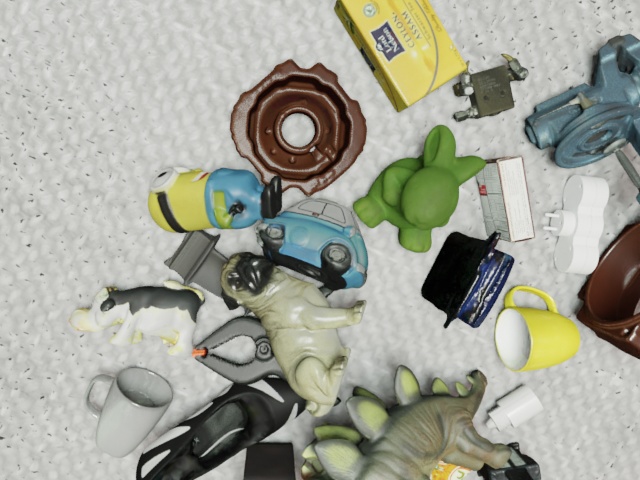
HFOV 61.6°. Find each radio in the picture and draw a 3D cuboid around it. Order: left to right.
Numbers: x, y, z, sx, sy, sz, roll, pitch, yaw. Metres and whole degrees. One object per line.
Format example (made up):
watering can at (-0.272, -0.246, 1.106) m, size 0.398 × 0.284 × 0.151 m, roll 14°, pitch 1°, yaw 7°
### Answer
radio at (-0.075, 0.406, 0.740) m, size 0.073 × 0.131 × 0.229 m, roll 5°, pitch 96°, yaw -5°

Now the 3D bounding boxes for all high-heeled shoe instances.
high-heeled shoe at (-0.119, 0.258, 0.714) m, size 0.249 × 0.145 × 0.086 m, roll -21°, pitch 98°, yaw 0°

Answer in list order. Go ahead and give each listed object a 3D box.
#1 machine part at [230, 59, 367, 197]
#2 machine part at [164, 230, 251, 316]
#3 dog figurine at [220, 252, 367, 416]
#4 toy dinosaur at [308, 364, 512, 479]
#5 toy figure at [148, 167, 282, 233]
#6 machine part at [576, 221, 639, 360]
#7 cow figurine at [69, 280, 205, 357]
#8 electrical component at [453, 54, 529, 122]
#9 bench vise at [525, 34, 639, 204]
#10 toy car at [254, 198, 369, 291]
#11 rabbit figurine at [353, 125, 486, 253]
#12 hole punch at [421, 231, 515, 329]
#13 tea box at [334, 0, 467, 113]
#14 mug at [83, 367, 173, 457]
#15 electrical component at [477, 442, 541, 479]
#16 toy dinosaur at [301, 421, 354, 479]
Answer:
machine part at (-0.029, -0.147, 0.722) m, size 0.179 × 0.056 × 0.179 m, roll -1°, pitch 96°, yaw -5°
machine part at (-0.139, 0.045, 0.744) m, size 0.139 × 0.039 × 0.084 m, roll 38°, pitch 87°, yaw -5°
dog figurine at (-0.051, 0.116, 0.687) m, size 0.191 × 0.121 × 0.172 m, roll 16°, pitch 73°, yaw 6°
toy dinosaur at (0.083, 0.281, 0.647) m, size 0.198 × 0.105 × 0.471 m, roll 47°, pitch 48°, yaw 10°
toy figure at (-0.138, -0.049, 0.690) m, size 0.180 × 0.082 × 0.089 m, roll 5°, pitch 91°, yaw 15°
machine part at (0.446, 0.056, 0.701) m, size 0.087 × 0.201 × 0.201 m, roll 34°, pitch 94°, yaw -5°
cow figurine at (-0.246, 0.095, 0.726) m, size 0.167 × 0.068 × 0.098 m, roll 13°, pitch 89°, yaw -9°
electrical component at (0.232, -0.209, 0.737) m, size 0.102 × 0.045 × 0.078 m, roll -11°, pitch 95°, yaw -3°
bench vise at (0.403, -0.139, 0.698) m, size 0.224 × 0.128 × 0.241 m, roll -19°, pitch 64°, yaw 6°
toy car at (-0.001, -0.002, 0.724) m, size 0.162 × 0.109 × 0.103 m, roll 21°, pitch 70°, yaw 9°
rabbit figurine at (0.139, -0.056, 0.684) m, size 0.121 × 0.170 × 0.159 m, roll 40°, pitch 93°, yaw -8°
hole punch at (0.214, 0.060, 0.735) m, size 0.092 × 0.116 × 0.142 m, roll 29°, pitch 94°, yaw -14°
tea box at (0.104, -0.268, 0.711) m, size 0.098 × 0.068 × 0.169 m, roll -35°, pitch 98°, yaw 0°
mug at (-0.273, 0.237, 0.735) m, size 0.109 × 0.081 × 0.107 m, roll 26°, pitch 103°, yaw -11°
electrical component at (0.275, 0.336, 0.763) m, size 0.075 × 0.119 × 0.047 m, roll -9°, pitch 96°, yaw -5°
toy dinosaur at (0.111, 0.410, 0.727) m, size 0.405 × 0.131 × 0.192 m, roll 36°, pitch 52°, yaw -7°
